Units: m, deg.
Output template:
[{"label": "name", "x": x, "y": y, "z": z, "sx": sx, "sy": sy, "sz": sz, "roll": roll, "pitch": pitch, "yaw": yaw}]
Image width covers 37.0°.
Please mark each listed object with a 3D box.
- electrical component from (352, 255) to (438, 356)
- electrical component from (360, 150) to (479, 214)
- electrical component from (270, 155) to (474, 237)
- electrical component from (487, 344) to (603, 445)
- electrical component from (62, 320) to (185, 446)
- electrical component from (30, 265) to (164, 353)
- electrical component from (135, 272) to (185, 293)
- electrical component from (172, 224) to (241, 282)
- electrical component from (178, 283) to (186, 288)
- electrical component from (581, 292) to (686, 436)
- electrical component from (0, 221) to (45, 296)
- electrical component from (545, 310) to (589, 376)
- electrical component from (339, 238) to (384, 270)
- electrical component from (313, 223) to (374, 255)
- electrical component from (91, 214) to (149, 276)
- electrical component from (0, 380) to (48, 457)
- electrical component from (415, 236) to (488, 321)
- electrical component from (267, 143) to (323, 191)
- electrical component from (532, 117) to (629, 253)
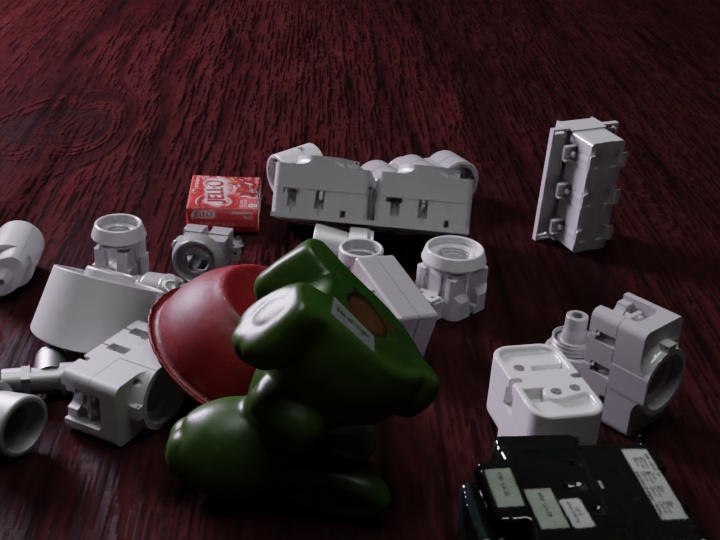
[{"label": "electrical component", "x": 0.008, "y": 0.032, "z": 0.883, "sx": 0.076, "sy": 0.047, "sz": 0.083, "roll": -4, "pitch": 39, "yaw": -29}, {"label": "electrical component", "x": 0.052, "y": -0.100, "z": 1.170, "sx": 0.138, "sy": 0.052, "sz": 0.074, "roll": -11, "pitch": 30, "yaw": -27}, {"label": "electrical component", "x": 0.015, "y": -0.071, "z": 1.052, "sx": 0.186, "sy": 0.060, "sz": 0.105, "roll": 6, "pitch": 0, "yaw": 4}, {"label": "electrical component", "x": 0.130, "y": 0.102, "z": 0.769, "sx": 0.054, "sy": 0.059, "sz": 0.095, "roll": -3, "pitch": 27, "yaw": -14}, {"label": "electrical component", "x": -0.164, "y": 0.082, "z": 0.783, "sx": 0.056, "sy": 0.050, "sz": 0.089, "roll": 16, "pitch": 29, "yaw": 23}, {"label": "electrical component", "x": -0.208, "y": 0.032, "z": 0.864, "sx": 0.099, "sy": 0.064, "sz": 0.099, "roll": 14, "pitch": -1, "yaw": 0}, {"label": "electrical component", "x": -0.183, "y": 0.018, "z": 0.925, "sx": 0.061, "sy": 0.035, "sz": 0.035, "roll": 8, "pitch": 27, "yaw": 15}, {"label": "electrical component", "x": -0.144, "y": -0.015, "z": 0.985, "sx": 0.066, "sy": 0.048, "sz": 0.055, "roll": 6, "pitch": 19, "yaw": 5}, {"label": "electrical component", "x": -0.115, "y": 0.048, "z": 0.859, "sx": 0.081, "sy": 0.043, "sz": 0.043, "roll": 30, "pitch": 34, "yaw": 16}, {"label": "electrical component", "x": 0.205, "y": 0.072, "z": 0.805, "sx": 0.050, "sy": 0.089, "sz": 0.056, "roll": -20, "pitch": 35, "yaw": -38}, {"label": "electrical component", "x": -0.308, "y": -0.007, "z": 0.950, "sx": 0.043, "sy": 0.043, "sz": 0.081, "roll": 1, "pitch": 27, "yaw": -5}, {"label": "electrical component", "x": 0.167, "y": 0.063, "z": 0.849, "sx": 0.048, "sy": 0.062, "sz": 0.048, "roll": 3, "pitch": 27, "yaw": -2}, {"label": "electrical component", "x": 0.000, "y": 0.000, "z": 0.970, "sx": 0.040, "sy": 0.046, "sz": 0.040, "roll": 3, "pitch": 27, "yaw": -2}, {"label": "electrical component", "x": -0.016, "y": -0.020, "z": 1.010, "sx": 0.055, "sy": 0.045, "sz": 0.045, "roll": 5, "pitch": 27, "yaw": 2}, {"label": "electrical component", "x": -0.216, "y": -0.017, "z": 0.968, "sx": 0.048, "sy": 0.055, "sz": 0.066, "roll": 9, "pitch": 27, "yaw": 11}, {"label": "electrical component", "x": -0.252, "y": 0.099, "z": 0.743, "sx": 0.055, "sy": 0.045, "sz": 0.045, "roll": 17, "pitch": 30, "yaw": 26}, {"label": "electrical component", "x": 0.082, "y": 0.005, "z": 0.958, "sx": 0.078, "sy": 0.057, "sz": 0.058, "roll": -22, "pitch": 36, "yaw": -40}, {"label": "electrical component", "x": -0.069, "y": -0.105, "z": 1.164, "sx": 0.047, "sy": 0.055, "sz": 0.055, "roll": -18, "pitch": 34, "yaw": -30}, {"label": "electrical component", "x": 0.224, "y": -0.084, "z": 1.082, "sx": 0.079, "sy": 0.121, "sz": 0.063, "roll": -9, "pitch": 32, "yaw": -24}]
